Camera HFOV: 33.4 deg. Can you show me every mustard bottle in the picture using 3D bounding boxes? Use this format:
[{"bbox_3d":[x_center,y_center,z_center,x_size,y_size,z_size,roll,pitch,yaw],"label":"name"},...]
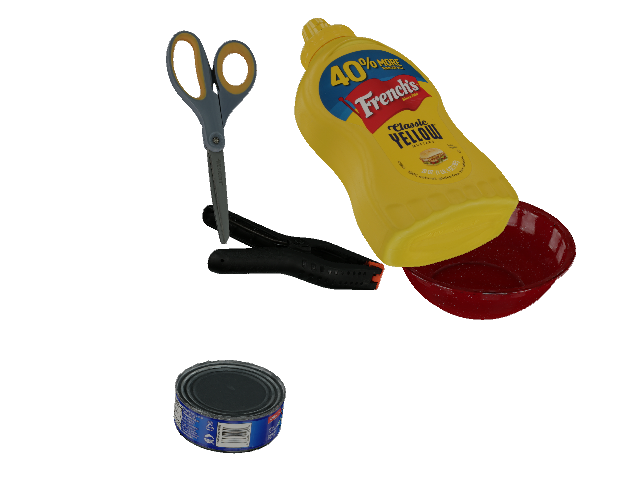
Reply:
[{"bbox_3d":[0.038,-0.074,0.682,0.096,0.192,0.058,-16,-33,-25],"label":"mustard bottle"}]

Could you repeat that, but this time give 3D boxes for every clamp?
[{"bbox_3d":[-0.032,0.020,1.157,0.210,0.036,0.164,16,18,-6],"label":"clamp"}]

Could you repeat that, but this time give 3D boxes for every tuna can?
[{"bbox_3d":[-0.071,0.128,0.829,0.086,0.034,0.086,6,23,-3],"label":"tuna can"}]

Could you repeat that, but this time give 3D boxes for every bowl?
[{"bbox_3d":[0.139,0.021,0.938,0.162,0.055,0.162,0,33,0],"label":"bowl"}]

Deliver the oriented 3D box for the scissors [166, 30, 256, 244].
[{"bbox_3d":[-0.085,-0.105,1.003,0.096,0.202,0.016,-20,-2,-25],"label":"scissors"}]
